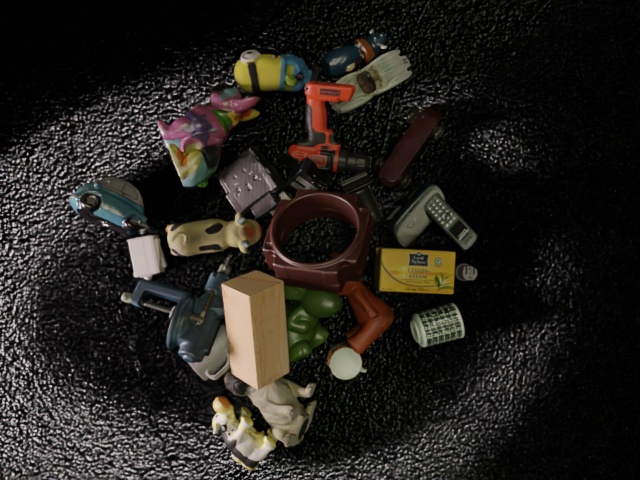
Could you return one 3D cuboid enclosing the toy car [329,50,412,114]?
[{"bbox_3d":[0.111,-0.350,1.192,0.202,0.056,0.073,-30,94,-5],"label":"toy car"}]

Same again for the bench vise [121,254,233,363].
[{"bbox_3d":[-0.283,0.129,1.110,0.241,0.128,0.223,16,71,1],"label":"bench vise"}]

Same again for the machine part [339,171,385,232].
[{"bbox_3d":[0.100,-0.087,1.191,0.084,0.039,0.139,-20,75,-6],"label":"machine part"}]

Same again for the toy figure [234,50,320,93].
[{"bbox_3d":[-0.094,-0.357,1.160,0.180,0.082,0.089,6,87,-9],"label":"toy figure"}]

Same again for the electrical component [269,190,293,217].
[{"bbox_3d":[-0.087,-0.078,1.190,0.063,0.021,0.094,-45,94,-5],"label":"electrical component"}]

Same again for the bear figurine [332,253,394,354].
[{"bbox_3d":[0.063,0.128,1.160,0.132,0.120,0.196,-43,93,-1],"label":"bear figurine"}]

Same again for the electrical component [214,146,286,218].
[{"bbox_3d":[-0.143,-0.117,1.145,0.115,0.058,0.134,-36,88,20],"label":"electrical component"}]

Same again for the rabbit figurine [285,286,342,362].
[{"bbox_3d":[-0.024,0.145,1.134,0.170,0.121,0.159,-46,71,32],"label":"rabbit figurine"}]

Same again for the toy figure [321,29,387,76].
[{"bbox_3d":[0.078,-0.413,1.190,0.154,0.058,0.064,-27,99,-10],"label":"toy figure"}]

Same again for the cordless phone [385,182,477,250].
[{"bbox_3d":[0.249,-0.023,1.198,0.184,0.089,0.146,43,86,-9],"label":"cordless phone"}]

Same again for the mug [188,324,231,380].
[{"bbox_3d":[-0.223,0.237,1.139,0.107,0.110,0.080,-43,130,-13],"label":"mug"}]

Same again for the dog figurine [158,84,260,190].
[{"bbox_3d":[-0.218,-0.224,1.131,0.219,0.108,0.191,-24,79,-8],"label":"dog figurine"}]

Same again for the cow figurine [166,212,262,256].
[{"bbox_3d":[-0.218,-0.011,1.122,0.195,0.127,0.085,-7,95,-17],"label":"cow figurine"}]

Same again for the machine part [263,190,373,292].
[{"bbox_3d":[-0.002,-0.003,1.092,0.201,0.087,0.201,7,59,15],"label":"machine part"}]

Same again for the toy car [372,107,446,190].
[{"bbox_3d":[0.200,-0.206,1.205,0.089,0.053,0.202,33,85,14],"label":"toy car"}]

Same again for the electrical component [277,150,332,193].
[{"bbox_3d":[-0.041,-0.140,1.154,0.119,0.075,0.048,36,47,-21],"label":"electrical component"}]

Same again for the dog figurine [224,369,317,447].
[{"bbox_3d":[-0.116,0.351,1.168,0.191,0.121,0.172,17,116,22],"label":"dog figurine"}]

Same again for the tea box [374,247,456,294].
[{"bbox_3d":[0.210,0.068,1.200,0.170,0.068,0.098,2,91,-5],"label":"tea box"}]

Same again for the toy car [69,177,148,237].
[{"bbox_3d":[-0.427,-0.078,1.117,0.161,0.109,0.103,24,71,-14],"label":"toy car"}]

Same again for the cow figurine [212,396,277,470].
[{"bbox_3d":[-0.180,0.416,1.163,0.167,0.068,0.098,41,93,-4],"label":"cow figurine"}]
